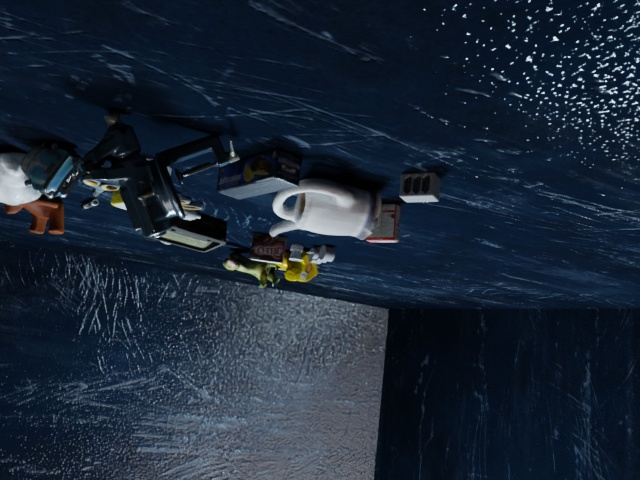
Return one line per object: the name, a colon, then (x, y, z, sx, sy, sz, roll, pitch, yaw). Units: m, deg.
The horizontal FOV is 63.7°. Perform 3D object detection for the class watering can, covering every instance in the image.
watering can: (0.003, -0.057, 1.128, 0.224, 0.105, 0.343, 9, 163, -11)

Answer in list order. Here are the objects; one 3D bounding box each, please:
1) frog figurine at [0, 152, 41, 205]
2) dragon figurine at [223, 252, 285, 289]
frog figurine: (-0.698, -0.138, 1.169, 0.135, 0.124, 0.160, 39, 163, -32)
dragon figurine: (-0.255, 0.090, 2.107, 0.244, 0.121, 0.411, 24, -170, 17)
